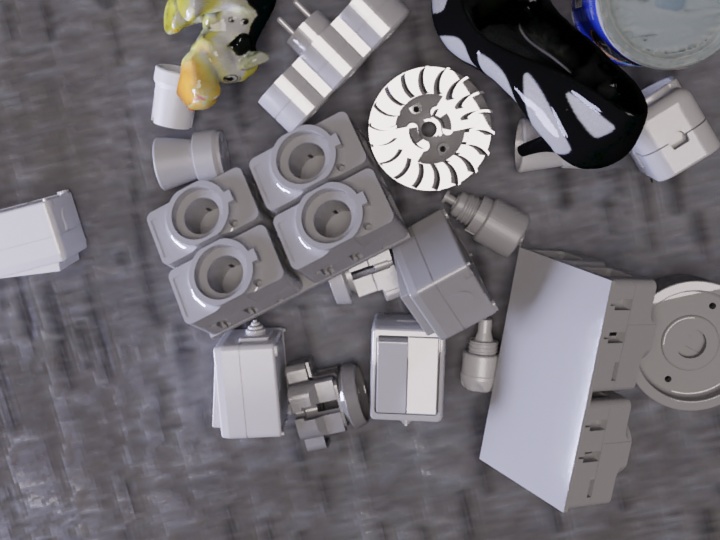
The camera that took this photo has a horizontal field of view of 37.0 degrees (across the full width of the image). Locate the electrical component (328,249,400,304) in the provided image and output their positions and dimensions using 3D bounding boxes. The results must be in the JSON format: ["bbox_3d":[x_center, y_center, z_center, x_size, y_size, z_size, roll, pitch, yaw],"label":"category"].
[{"bbox_3d":[0.000,0.000,0.904,0.055,0.048,0.066,-20,100,0],"label":"electrical component"}]

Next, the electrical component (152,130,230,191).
[{"bbox_3d":[-0.140,-0.092,0.894,0.055,0.045,0.045,-8,101,5],"label":"electrical component"}]

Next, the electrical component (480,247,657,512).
[{"bbox_3d":[0.169,0.085,0.871,0.060,0.105,0.186,1,104,-33],"label":"electrical component"}]

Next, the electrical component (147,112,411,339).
[{"bbox_3d":[-0.069,-0.037,0.871,0.186,0.060,0.105,-27,70,8],"label":"electrical component"}]

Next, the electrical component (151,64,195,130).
[{"bbox_3d":[-0.152,-0.143,0.887,0.040,0.040,0.046,13,107,1],"label":"electrical component"}]

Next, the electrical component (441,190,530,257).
[{"bbox_3d":[0.104,-0.042,0.890,0.078,0.040,0.040,29,102,-3],"label":"electrical component"}]

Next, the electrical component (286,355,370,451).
[{"bbox_3d":[-0.025,0.111,0.922,0.057,0.058,0.078,-13,100,9],"label":"electrical component"}]

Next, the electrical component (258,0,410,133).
[{"bbox_3d":[-0.033,-0.183,0.864,0.074,0.052,0.138,44,101,-6],"label":"electrical component"}]

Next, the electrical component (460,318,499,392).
[{"bbox_3d":[0.105,0.071,0.917,0.035,0.035,0.061,4,99,3],"label":"electrical component"}]

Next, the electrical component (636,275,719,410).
[{"bbox_3d":[0.269,0.055,0.889,0.108,0.060,0.108,1,102,3],"label":"electrical component"}]

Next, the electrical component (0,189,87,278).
[{"bbox_3d":[-0.289,-0.024,0.908,0.096,0.061,0.061,-14,101,6],"label":"electrical component"}]

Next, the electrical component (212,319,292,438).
[{"bbox_3d":[-0.095,0.089,0.919,0.061,0.061,0.096,-3,101,4],"label":"electrical component"}]

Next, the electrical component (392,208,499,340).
[{"bbox_3d":[0.062,0.001,0.879,0.061,0.096,0.061,-29,128,9],"label":"electrical component"}]

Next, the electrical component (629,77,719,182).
[{"bbox_3d":[0.235,-0.111,0.840,0.054,0.095,0.059,-32,98,9],"label":"electrical component"}]

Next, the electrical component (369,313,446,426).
[{"bbox_3d":[0.040,0.089,0.911,0.062,0.061,0.096,2,102,3],"label":"electrical component"}]

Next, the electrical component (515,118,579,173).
[{"bbox_3d":[0.162,-0.100,0.875,0.065,0.044,0.044,2,102,-1],"label":"electrical component"}]
